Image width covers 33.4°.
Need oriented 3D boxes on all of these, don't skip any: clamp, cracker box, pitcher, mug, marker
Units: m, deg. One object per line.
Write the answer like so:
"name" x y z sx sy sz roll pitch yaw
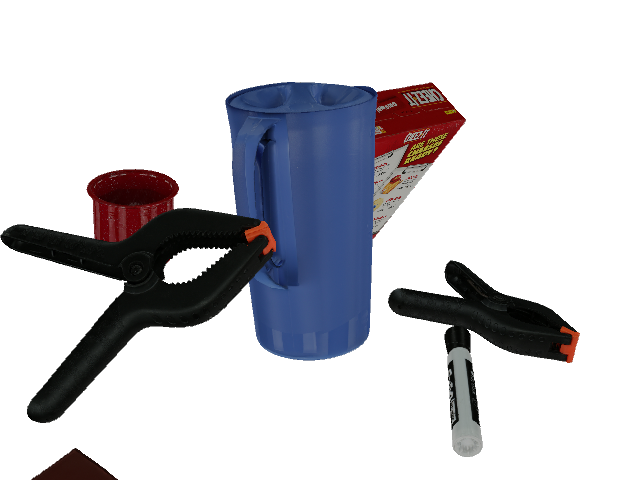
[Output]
"clamp" 0.161 0.064 0.993 0.172 0.039 0.120 21 32 21
"cracker box" 0.039 -0.073 1.190 0.163 0.072 0.214 -18 -28 -45
"pitcher" -0.017 -0.016 0.961 0.149 0.243 0.145 -9 20 -17
"mug" -0.196 -0.025 1.121 0.093 0.081 0.117 -1 28 -9
"marker" 0.095 0.097 0.720 0.020 0.020 0.121 0 32 4
"clamp" -0.139 0.023 0.791 0.210 0.165 0.036 -25 -29 -2

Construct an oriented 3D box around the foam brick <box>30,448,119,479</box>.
"foam brick" -0.097 0.139 0.457 0.078 0.051 0.052 26 45 33
